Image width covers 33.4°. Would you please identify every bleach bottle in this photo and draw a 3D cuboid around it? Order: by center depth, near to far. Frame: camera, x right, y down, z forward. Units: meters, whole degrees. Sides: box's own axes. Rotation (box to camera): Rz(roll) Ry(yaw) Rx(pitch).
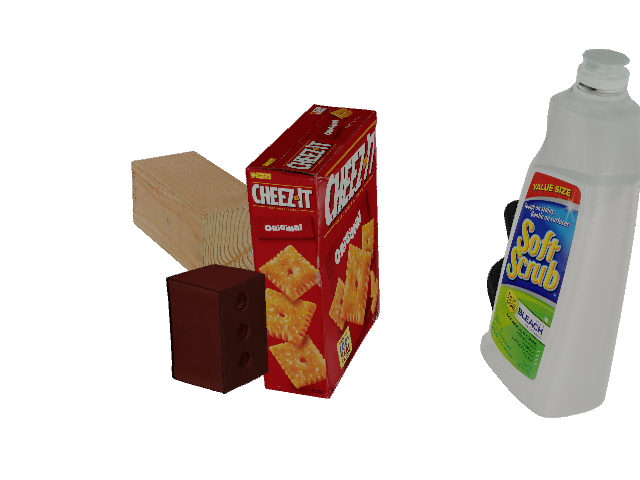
[{"bbox_3d":[0.166,-0.007,0.716,0.068,0.251,0.103,-9,32,-19],"label":"bleach bottle"}]

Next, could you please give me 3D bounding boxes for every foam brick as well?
[{"bbox_3d":[-0.073,0.061,0.768,0.051,0.078,0.052,9,18,36],"label":"foam brick"}]

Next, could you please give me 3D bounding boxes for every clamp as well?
[{"bbox_3d":[0.216,0.024,1.112,0.120,0.039,0.171,26,49,28],"label":"clamp"}]

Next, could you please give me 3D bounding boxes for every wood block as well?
[{"bbox_3d":[-0.145,-0.031,1.282,0.090,0.090,0.206,-12,27,-30],"label":"wood block"}]

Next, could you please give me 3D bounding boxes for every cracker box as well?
[{"bbox_3d":[0.002,0.006,0.954,0.072,0.214,0.164,7,28,18],"label":"cracker box"}]
